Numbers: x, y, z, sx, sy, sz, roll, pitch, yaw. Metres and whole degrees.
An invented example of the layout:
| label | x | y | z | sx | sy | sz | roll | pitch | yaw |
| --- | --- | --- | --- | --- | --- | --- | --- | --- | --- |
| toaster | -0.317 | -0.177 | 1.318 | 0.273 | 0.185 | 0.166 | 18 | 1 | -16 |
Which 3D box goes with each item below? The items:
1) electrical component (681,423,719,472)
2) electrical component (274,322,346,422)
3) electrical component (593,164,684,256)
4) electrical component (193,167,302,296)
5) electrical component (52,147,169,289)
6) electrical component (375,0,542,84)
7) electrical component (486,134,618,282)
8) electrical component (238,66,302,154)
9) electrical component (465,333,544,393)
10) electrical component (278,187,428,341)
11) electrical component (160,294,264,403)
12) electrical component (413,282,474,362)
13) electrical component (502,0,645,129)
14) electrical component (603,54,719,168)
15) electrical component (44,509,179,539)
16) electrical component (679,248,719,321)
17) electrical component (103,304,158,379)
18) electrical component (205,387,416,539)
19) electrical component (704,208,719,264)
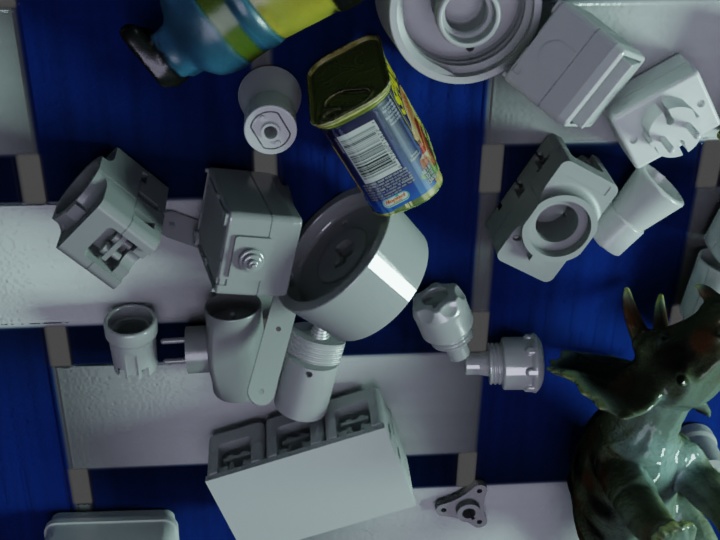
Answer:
| label | x | y | z | sx | sy | sz | roll | pitch | yaw |
| --- | --- | --- | --- | --- | --- | --- | --- | --- | --- |
| electrical component | 0.292 | 0.161 | 0.926 | 0.040 | 0.046 | 0.040 | -2 | 121 | -4 |
| electrical component | -0.039 | 0.074 | 0.846 | 0.043 | 0.043 | 0.081 | 10 | 119 | -11 |
| electrical component | 0.202 | -0.042 | 0.800 | 0.044 | 0.044 | 0.065 | 32 | 118 | -22 |
| electrical component | -0.075 | -0.024 | 0.749 | 0.061 | 0.096 | 0.061 | 4 | 117 | -21 |
| electrical component | -0.172 | -0.040 | 0.738 | 0.050 | 0.089 | 0.056 | -42 | 116 | 18 |
| electrical component | 0.066 | -0.173 | 0.697 | 0.108 | 0.060 | 0.108 | -2 | 121 | -4 |
| electrical component | 0.139 | -0.043 | 0.785 | 0.050 | 0.055 | 0.089 | 25 | 116 | -18 |
| electrical component | -0.060 | -0.105 | 0.723 | 0.044 | 0.065 | 0.044 | -2 | 121 | -4 |
| electrical component | 0.115 | 0.075 | 0.860 | 0.062 | 0.048 | 0.048 | -1 | 121 | 3 |
| electrical component | 0.000 | 0.000 | 0.771 | 0.108 | 0.108 | 0.060 | -40 | 122 | 17 |
| electrical component | -0.113 | 0.060 | 0.829 | 0.079 | 0.044 | 0.077 | -3 | 120 | -3 |
| electrical component | 0.068 | 0.043 | 0.837 | 0.043 | 0.043 | 0.062 | -20 | 122 | 7 |
| electrical component | 0.147 | -0.132 | 0.712 | 0.061 | 0.096 | 0.061 | 43 | 111 | 14 |
| electrical component | 0.212 | -0.102 | 0.743 | 0.066 | 0.076 | 0.047 | -29 | 119 | 12 |
| electrical component | -0.214 | 0.253 | 0.928 | 0.113 | 0.057 | 0.078 | -1 | 121 | -5 |
| electrical component | 0.276 | 0.028 | 0.847 | 0.043 | 0.043 | 0.081 | 5 | 121 | -8 |
| electrical component | -0.174 | 0.056 | 0.825 | 0.040 | 0.040 | 0.046 | -1 | 127 | -4 |
| electrical component | -0.041 | 0.163 | 0.888 | 0.150 | 0.061 | 0.089 | -17 | 121 | 5 |
| electrical component | 0.319 | -0.026 | 0.808 | 0.096 | 0.061 | 0.061 | 13 | 119 | -12 |
